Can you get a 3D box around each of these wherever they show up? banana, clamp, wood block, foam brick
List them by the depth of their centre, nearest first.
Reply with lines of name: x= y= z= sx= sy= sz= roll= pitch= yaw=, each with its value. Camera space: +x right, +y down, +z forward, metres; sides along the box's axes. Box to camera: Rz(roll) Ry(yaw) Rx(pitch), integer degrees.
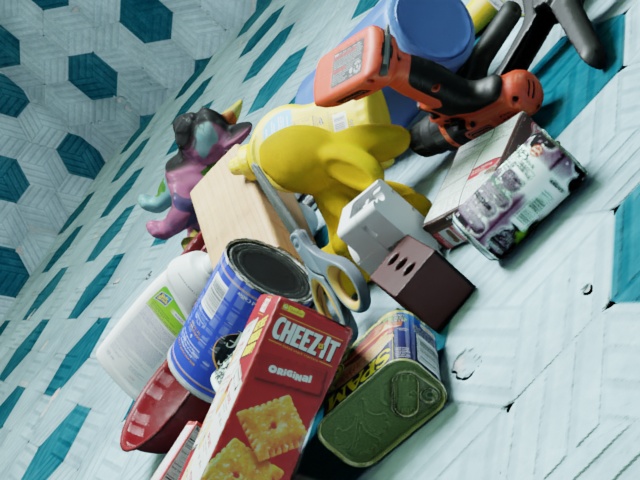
foam brick: x=0.086 y=0.035 z=0.904 sx=0.053 sy=0.051 sz=0.078 roll=-50 pitch=17 yaw=-2
clamp: x=0.236 y=-0.230 z=1.046 sx=0.165 sy=0.036 sz=0.210 roll=-8 pitch=62 yaw=62
clamp: x=0.170 y=-0.190 z=1.188 sx=0.120 sy=0.039 sz=0.171 roll=-48 pitch=18 yaw=52
wood block: x=-0.071 y=-0.006 z=1.214 sx=0.090 sy=0.090 sz=0.206 roll=-45 pitch=37 yaw=16
banana: x=0.225 y=-0.309 z=1.319 sx=0.198 sy=0.037 sz=0.069 roll=-47 pitch=-1 yaw=6

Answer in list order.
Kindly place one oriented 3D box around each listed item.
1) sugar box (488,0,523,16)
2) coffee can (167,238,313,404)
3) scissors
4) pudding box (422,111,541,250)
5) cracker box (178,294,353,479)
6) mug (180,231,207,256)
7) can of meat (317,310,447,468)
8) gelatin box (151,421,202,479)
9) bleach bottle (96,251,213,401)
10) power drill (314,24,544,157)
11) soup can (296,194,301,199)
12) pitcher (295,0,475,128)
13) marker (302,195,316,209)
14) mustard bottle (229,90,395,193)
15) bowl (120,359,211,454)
sugar box: x=0.255 y=-0.298 z=1.196 sx=0.093 sy=0.048 sz=0.176 roll=-51 pitch=14 yaw=2
coffee can: x=-0.079 y=0.084 z=1.076 sx=0.140 sy=0.102 sz=0.103 roll=-60 pitch=12 yaw=24
scissors: x=-0.007 y=0.001 z=0.997 sx=0.016 sy=0.202 sz=0.096 roll=-20 pitch=-9 yaw=-31
pudding box: x=0.148 y=-0.053 z=0.960 sx=0.090 sy=0.039 sz=0.113 roll=-30 pitch=24 yaw=51
cracker box: x=-0.054 y=0.154 z=0.861 sx=0.164 sy=0.072 sz=0.213 roll=167 pitch=127 yaw=-81
mug: x=-0.136 y=0.039 z=1.404 sx=0.093 sy=0.081 sz=0.117 roll=-45 pitch=17 yaw=17
can of meat: x=0.048 y=0.113 z=0.831 sx=0.102 sy=0.057 sz=0.084 roll=-44 pitch=16 yaw=20
gelatin box: x=-0.111 y=0.221 z=0.973 sx=0.089 sy=0.073 sz=0.030 roll=-58 pitch=16 yaw=-24
bleach bottle: x=-0.177 y=0.097 z=1.305 sx=0.251 sy=0.102 sz=0.068 roll=-45 pitch=-1 yaw=37
power drill: x=0.091 y=-0.136 z=1.027 sx=0.185 sy=0.187 sz=0.057 roll=-24 pitch=58 yaw=56
soup can: x=-0.055 y=-0.077 z=1.472 sx=0.102 sy=0.068 sz=0.069 roll=-54 pitch=17 yaw=-16
pitcher: x=0.079 y=-0.196 z=1.213 sx=0.243 sy=0.144 sz=0.149 roll=140 pitch=132 yaw=-61
marker: x=-0.029 y=-0.029 z=1.386 sx=0.121 sy=0.020 sz=0.020 roll=-48 pitch=17 yaw=6
mustard bottle: x=-0.017 y=-0.102 z=1.151 sx=0.192 sy=0.096 sz=0.058 roll=-15 pitch=-7 yaw=28
bowl: x=-0.152 y=0.181 z=1.190 sx=0.162 sy=0.055 sz=0.162 roll=-44 pitch=18 yaw=18
